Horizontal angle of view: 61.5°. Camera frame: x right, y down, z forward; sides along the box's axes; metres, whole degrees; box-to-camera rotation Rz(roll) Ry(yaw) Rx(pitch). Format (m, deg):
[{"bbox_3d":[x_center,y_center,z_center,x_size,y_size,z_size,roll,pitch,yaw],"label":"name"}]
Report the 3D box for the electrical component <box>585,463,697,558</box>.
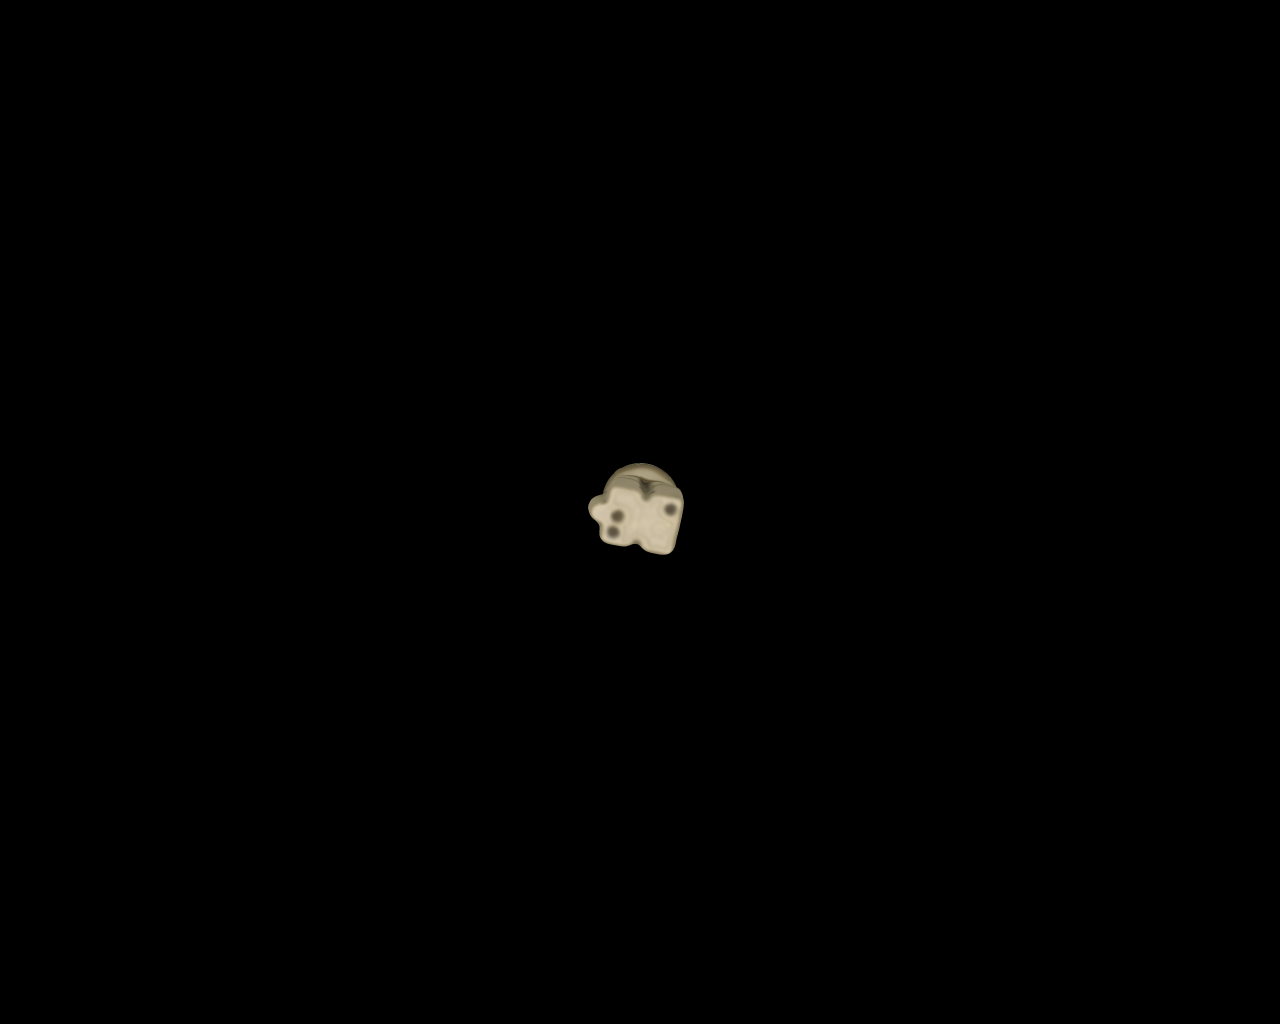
[{"bbox_3d":[0.001,-0.003,0.650,0.066,0.048,0.055,13,16,-4],"label":"electrical component"}]
